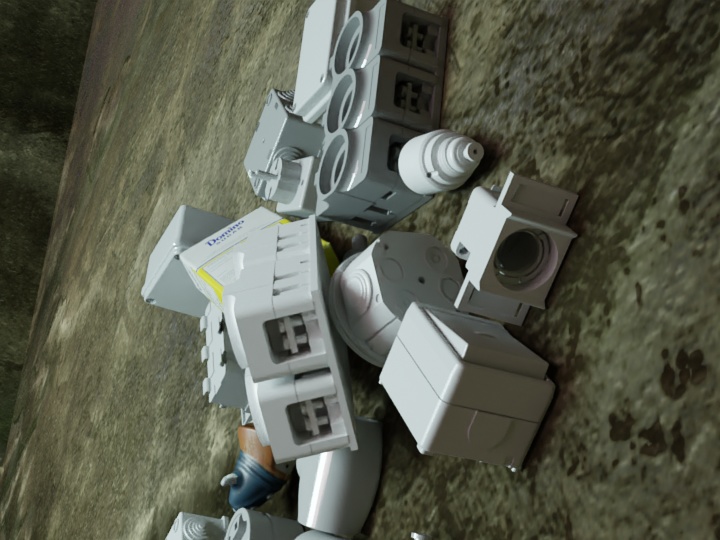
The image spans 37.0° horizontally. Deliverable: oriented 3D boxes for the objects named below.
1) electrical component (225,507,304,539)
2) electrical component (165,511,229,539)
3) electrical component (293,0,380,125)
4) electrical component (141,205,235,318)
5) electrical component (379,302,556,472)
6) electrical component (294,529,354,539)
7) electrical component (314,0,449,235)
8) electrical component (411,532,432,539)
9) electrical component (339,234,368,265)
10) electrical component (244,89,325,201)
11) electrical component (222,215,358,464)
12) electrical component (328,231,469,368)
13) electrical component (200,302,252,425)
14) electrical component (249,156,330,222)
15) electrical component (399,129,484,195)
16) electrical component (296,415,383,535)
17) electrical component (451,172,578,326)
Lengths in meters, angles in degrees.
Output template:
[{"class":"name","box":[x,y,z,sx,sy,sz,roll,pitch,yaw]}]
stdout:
[{"class":"electrical component","box":[-0.073,0.213,0.820,0.055,0.047,0.055,-47,35,49]},{"class":"electrical component","box":[-0.155,0.280,0.975,0.099,0.048,0.099,-61,24,30]},{"class":"electrical component","box":[-0.013,-0.183,0.917,0.078,0.057,0.113,-32,47,59]},{"class":"electrical component","box":[-0.144,-0.002,1.047,0.108,0.109,0.056,-47,33,50]},{"class":"electrical component","box":[0.056,0.056,0.592,0.061,0.062,0.096,-69,23,16]},{"class":"electrical component","box":[-0.020,0.214,0.697,0.077,0.043,0.079,-8,69,66]},{"class":"electrical component","box":[0.012,-0.115,0.806,0.089,0.062,0.150,-32,47,59]},{"class":"electrical component","box":[0.028,0.188,0.605,0.040,0.040,0.078,-8,69,67]},{"class":"electrical component","box":[0.000,0.000,0.800,0.035,0.035,0.061,-52,28,44]},{"class":"electrical component","box":[-0.071,-0.117,1.025,0.099,0.048,0.099,-66,24,21]},{"class":"electrical component","box":[-0.047,0.041,0.730,0.186,0.060,0.105,-100,-4,-73]},{"class":"electrical component","box":[0.025,0.017,0.670,0.051,0.080,0.080,-41,39,47]},{"class":"electrical component","box":[-0.105,0.069,0.970,0.078,0.063,0.121,-60,26,33]},{"class":"electrical component","box":[-0.057,-0.074,0.927,0.066,0.077,0.047,3,79,68]},{"class":"electrical component","box":[0.056,-0.072,0.702,0.078,0.040,0.040,-5,72,66]},{"class":"electrical component","box":[-0.020,0.137,0.749,0.079,0.043,0.077,2,79,67]},{"class":"electrical component","box":[0.083,-0.015,0.602,0.063,0.042,0.081,-122,51,-66]}]
